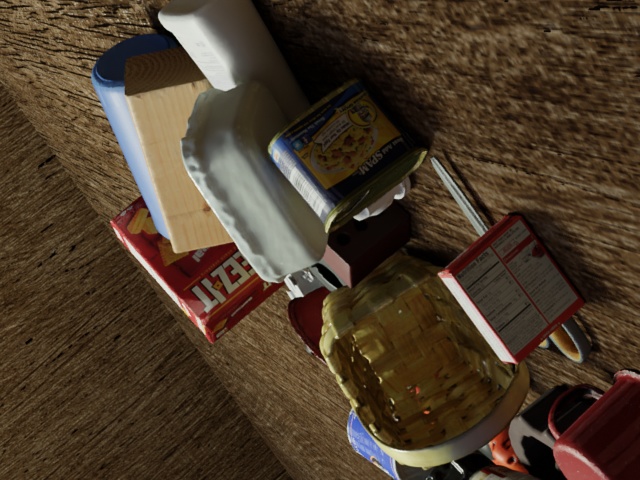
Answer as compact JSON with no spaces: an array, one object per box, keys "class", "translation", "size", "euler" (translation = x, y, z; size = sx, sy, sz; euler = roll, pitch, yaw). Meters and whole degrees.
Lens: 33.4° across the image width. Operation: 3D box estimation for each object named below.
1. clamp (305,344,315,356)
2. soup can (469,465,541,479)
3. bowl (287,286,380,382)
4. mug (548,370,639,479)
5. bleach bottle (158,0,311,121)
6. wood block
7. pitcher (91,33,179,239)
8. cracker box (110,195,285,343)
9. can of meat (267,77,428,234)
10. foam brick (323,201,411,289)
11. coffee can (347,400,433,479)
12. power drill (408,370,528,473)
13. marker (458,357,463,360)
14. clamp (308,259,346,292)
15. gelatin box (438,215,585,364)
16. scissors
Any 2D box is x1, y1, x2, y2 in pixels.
[{"class":"clamp","translation":[0.048,0.160,1.415],"size":[0.164,0.036,0.210],"euler":[27,178,-5]},{"class":"soup can","translation":[0.185,0.255,1.014],"size":[0.068,0.068,0.102],"euler":[52,168,-5]},{"class":"bowl","translation":[0.043,0.099,1.209],"size":[0.162,0.055,0.162],"euler":[31,-161,-12]},{"class":"mug","translation":[0.227,0.155,0.823],"size":[0.117,0.081,0.093],"euler":[38,161,41]},{"class":"bleach bottle","translation":[-0.047,-0.125,1.005],"size":[0.250,0.068,0.103],"euler":[56,165,-28]},{"class":"wood block","translation":[-0.143,-0.098,1.167],"size":[0.090,0.091,0.206],"euler":[-102,1,-53]},{"class":"pitcher","translation":[-0.182,-0.131,1.299],"size":[0.149,0.144,0.243],"euler":[23,147,38]},{"class":"cracker box","translation":[-0.153,0.004,1.437],"size":[0.214,0.164,0.072],"euler":[45,167,22]},{"class":"can of meat","translation":[0.020,-0.070,0.859],"size":[0.084,0.102,0.057],"euler":[51,164,10]},{"class":"foam brick","translation":[0.040,-0.004,1.005],"size":[0.053,0.078,0.051],"euler":[45,166,22]},{"class":"coffee can","translation":[0.110,0.258,1.387],"size":[0.102,0.102,0.140],"euler":[56,165,-20]},{"class":"power drill","translation":[0.184,0.226,1.184],"size":[0.188,0.057,0.184],"euler":[36,162,41]},{"class":"marker","translation":[0.130,0.113,1.138],"size":[0.121,0.020,0.020],"euler":[46,165,17]},{"class":"clamp","translation":[-0.007,0.001,1.088],"size":[0.171,0.039,0.120],"euler":[39,165,10]},{"class":"gelatin box","translation":[0.143,0.037,0.801],"size":[0.089,0.073,0.030],"euler":[52,166,-7]},{"class":"scissors","translation":[0.145,0.021,0.872],"size":[0.202,0.016,0.096],"euler":[50,166,4]}]
